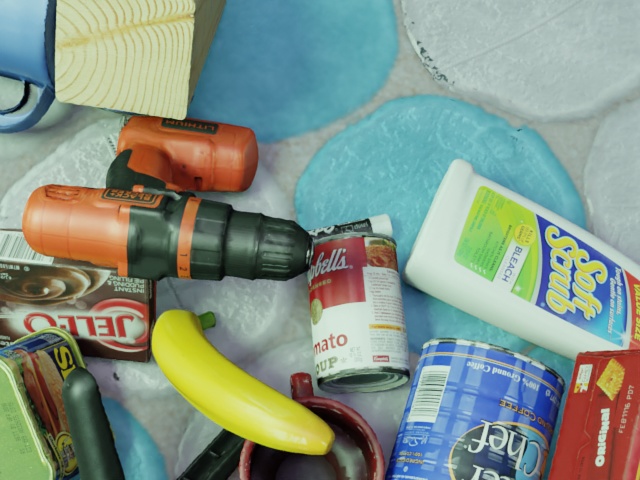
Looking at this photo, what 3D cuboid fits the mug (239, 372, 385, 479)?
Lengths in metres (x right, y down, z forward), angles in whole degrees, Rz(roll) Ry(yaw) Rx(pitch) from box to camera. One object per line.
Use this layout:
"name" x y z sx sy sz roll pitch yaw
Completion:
"mug" -0.009 0.148 0.718 0.093 0.081 0.117 -7 70 -6

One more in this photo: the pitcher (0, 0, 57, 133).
"pitcher" -0.294 -0.188 0.810 0.243 0.145 0.149 12 42 5

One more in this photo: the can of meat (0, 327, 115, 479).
"can of meat" -0.190 0.115 0.699 0.057 0.083 0.102 -22 90 16

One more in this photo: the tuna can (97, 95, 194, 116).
"tuna can" -0.138 -0.125 0.816 0.086 0.034 0.086 4 28 -2

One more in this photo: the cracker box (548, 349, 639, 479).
"cracker box" 0.242 0.185 0.678 0.213 0.072 0.164 29 67 -26

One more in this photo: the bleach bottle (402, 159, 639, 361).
"bleach bottle" 0.193 0.037 0.786 0.251 0.068 0.102 24 71 3

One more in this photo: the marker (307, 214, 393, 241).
"marker" -0.005 0.001 0.809 0.121 0.020 0.020 -12 70 -8

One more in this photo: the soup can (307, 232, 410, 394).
"soup can" 0.027 0.053 0.764 0.068 0.068 0.102 -3 70 -5

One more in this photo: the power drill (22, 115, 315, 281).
"power drill" -0.090 -0.031 0.734 0.184 0.187 0.057 9 112 1

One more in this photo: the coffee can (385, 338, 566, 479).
"coffee can" 0.098 0.150 0.713 0.103 0.103 0.140 18 69 3

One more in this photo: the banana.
"banana" -0.064 0.085 0.692 0.069 0.037 0.198 -8 25 -27

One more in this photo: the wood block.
"wood block" -0.122 -0.180 0.779 0.091 0.090 0.206 9 34 -2

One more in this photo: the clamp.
"clamp" -0.112 0.193 0.695 0.164 0.036 0.210 14 84 -45

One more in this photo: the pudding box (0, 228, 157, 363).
"pudding box" -0.171 0.039 0.743 0.113 0.090 0.039 7 41 0
